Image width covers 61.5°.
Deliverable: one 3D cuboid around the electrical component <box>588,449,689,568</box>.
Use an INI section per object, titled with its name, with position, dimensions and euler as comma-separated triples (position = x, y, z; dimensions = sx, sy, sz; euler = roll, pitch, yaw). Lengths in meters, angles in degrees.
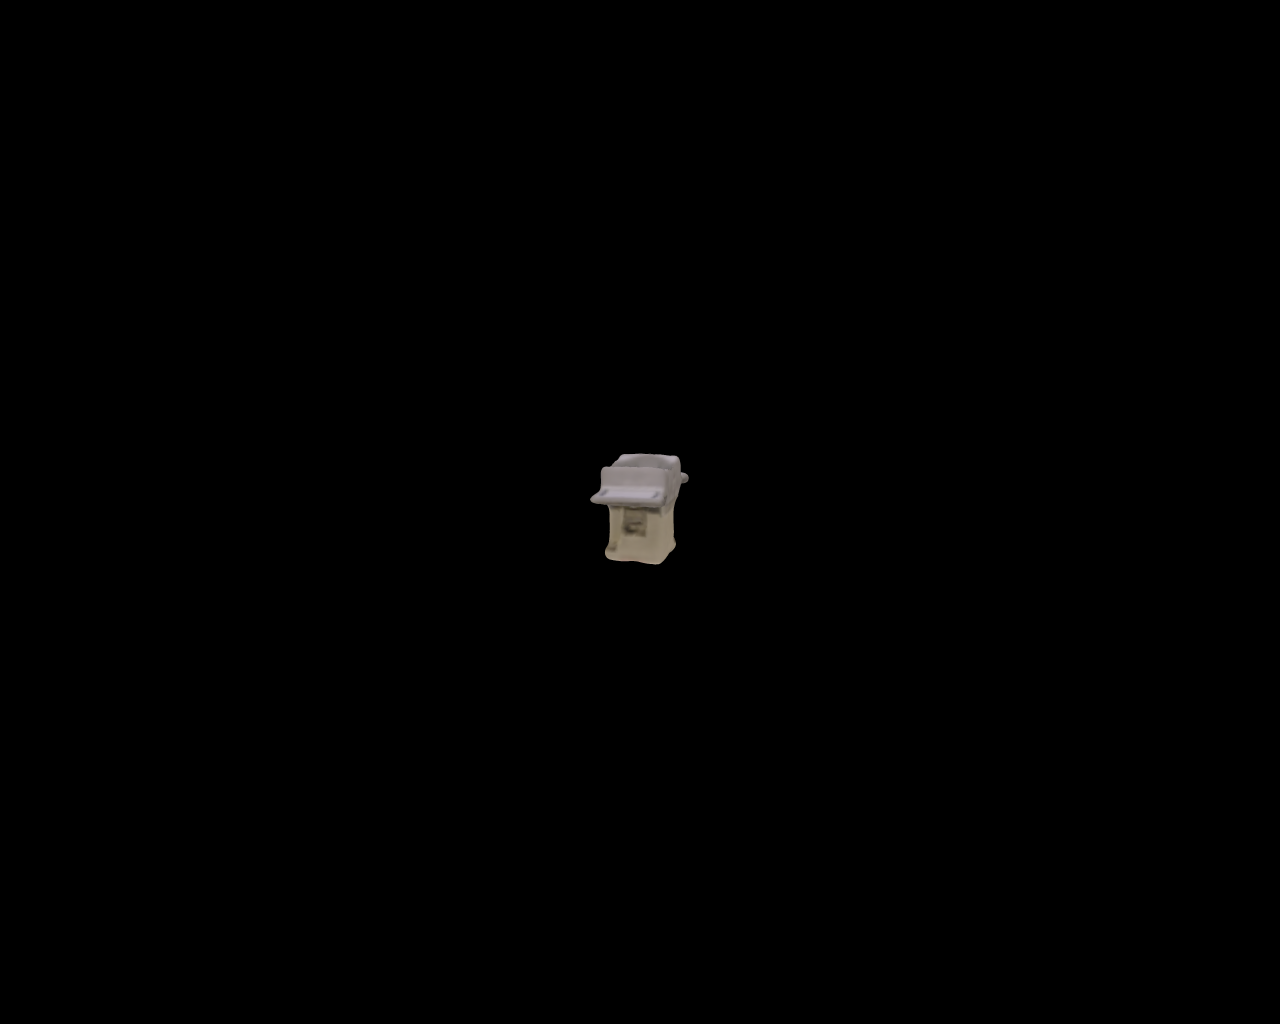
[electrical component]
position = 0.001, -0.003, 0.650
dimensions = 0.042, 0.063, 0.081
euler = 4, 15, 15
